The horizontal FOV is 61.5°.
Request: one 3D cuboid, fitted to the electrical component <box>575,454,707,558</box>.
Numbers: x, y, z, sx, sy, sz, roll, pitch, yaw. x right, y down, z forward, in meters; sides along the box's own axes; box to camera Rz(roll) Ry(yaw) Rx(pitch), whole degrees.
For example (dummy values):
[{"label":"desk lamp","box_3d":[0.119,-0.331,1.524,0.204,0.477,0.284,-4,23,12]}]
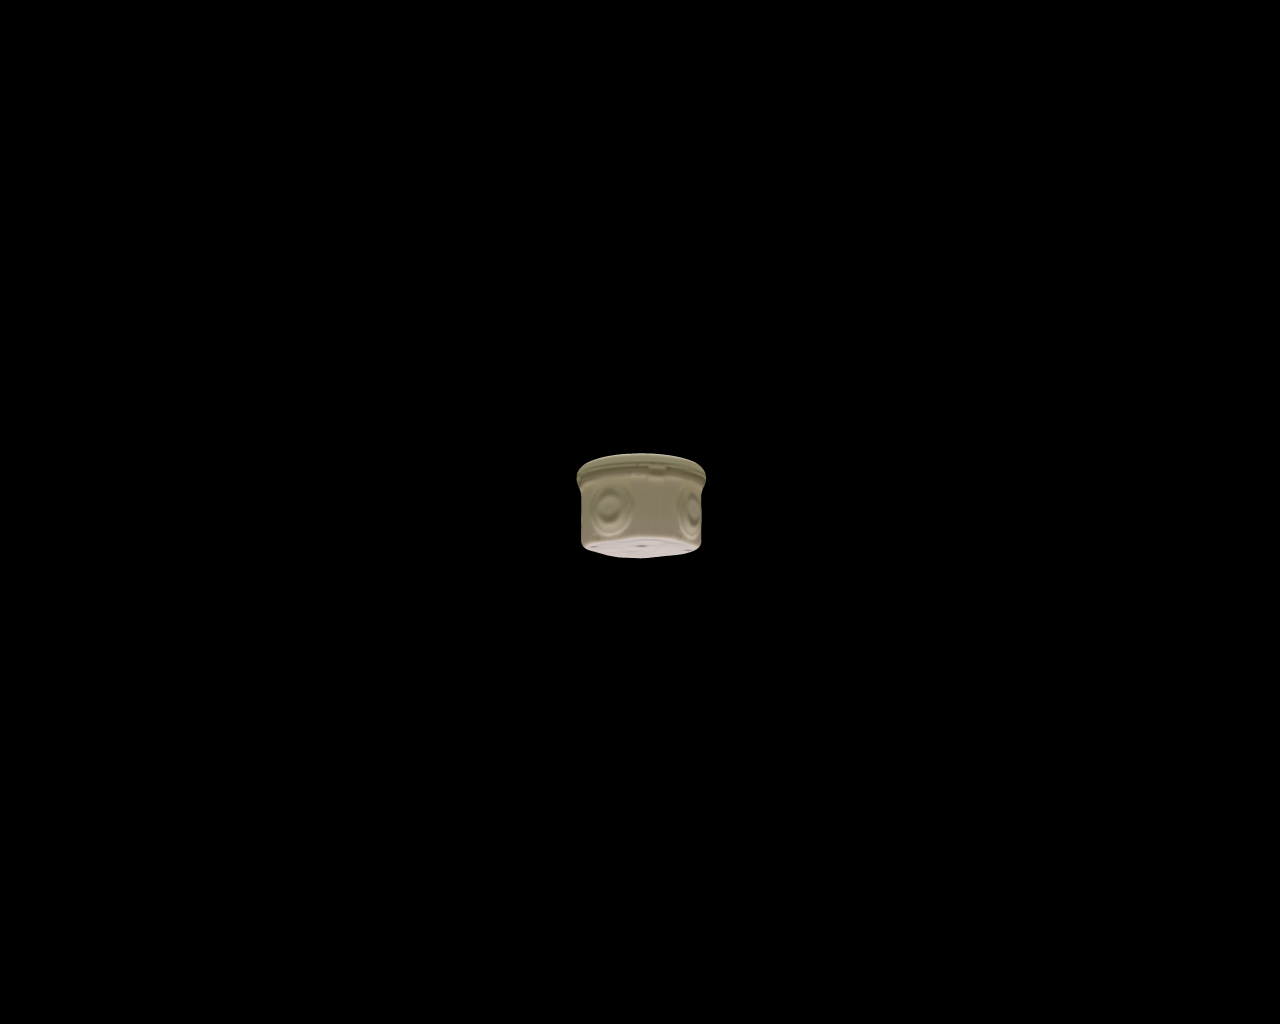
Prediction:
[{"label":"electrical component","box_3d":[0.001,-0.003,0.650,0.080,0.051,0.080,0,-12,0]}]
